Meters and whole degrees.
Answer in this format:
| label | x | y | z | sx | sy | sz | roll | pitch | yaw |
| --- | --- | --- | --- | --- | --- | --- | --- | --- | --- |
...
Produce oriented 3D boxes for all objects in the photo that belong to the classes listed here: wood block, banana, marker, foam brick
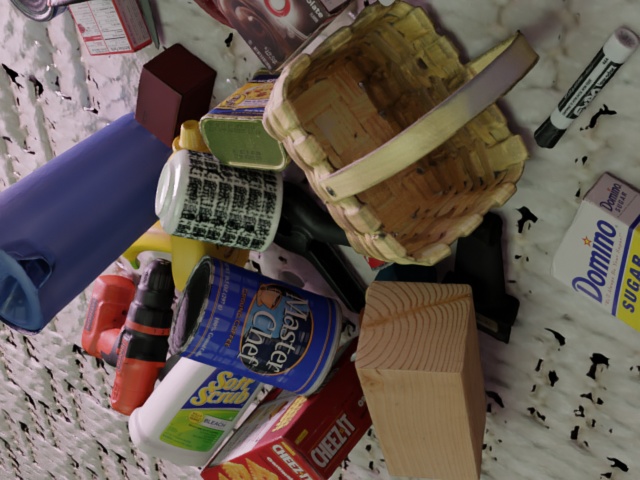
| label | x | y | z | sx | sy | sz | roll | pitch | yaw |
| --- | --- | --- | --- | --- | --- | --- | --- | --- | --- |
| wood block | 0.097 | 0.133 | 0.966 | 0.091 | 0.090 | 0.206 | 2 | 143 | 15 |
| banana | -0.181 | 0.003 | 1.226 | 0.069 | 0.037 | 0.198 | 35 | 157 | -34 |
| marker | 0.186 | -0.104 | 0.760 | 0.020 | 0.020 | 0.121 | 41 | 144 | 7 |
| foam brick | -0.141 | -0.139 | 1.029 | 0.053 | 0.051 | 0.078 | 39 | 144 | 12 |

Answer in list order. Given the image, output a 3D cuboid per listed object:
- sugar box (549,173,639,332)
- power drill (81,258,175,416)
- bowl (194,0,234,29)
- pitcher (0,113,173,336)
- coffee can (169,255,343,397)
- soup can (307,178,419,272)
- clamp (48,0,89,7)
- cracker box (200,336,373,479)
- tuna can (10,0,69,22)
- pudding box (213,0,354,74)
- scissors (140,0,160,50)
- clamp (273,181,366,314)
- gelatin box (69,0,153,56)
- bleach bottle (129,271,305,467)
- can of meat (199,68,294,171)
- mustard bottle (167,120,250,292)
| label | x | y | z | sx | sy | sz | roll | pitch | yaw |
| --- | --- | --- | --- | --- | --- | --- | --- | --- | --- |
| sugar box | 0.264 | 0.034 | 0.795 | 0.176 | 0.048 | 0.093 | 32 | 142 | 17 |
| power drill | -0.228 | 0.097 | 1.272 | 0.057 | 0.184 | 0.188 | 13 | -175 | -26 |
| bowl | -0.056 | -0.245 | 0.836 | 0.162 | 0.055 | 0.162 | 27 | 140 | 25 |
| pitcher | -0.252 | -0.026 | 1.088 | 0.149 | 0.242 | 0.145 | 33 | 143 | 18 |
| coffee can | -0.063 | 0.085 | 1.044 | 0.140 | 0.102 | 0.103 | 20 | 149 | -19 |
| soup can | 0.044 | -0.033 | 0.930 | 0.102 | 0.068 | 0.069 | 54 | 144 | -6 |
| clamp | -0.213 | -0.285 | 0.931 | 0.164 | 0.036 | 0.210 | 64 | 148 | 10 |
| cracker box | -0.019 | 0.198 | 1.139 | 0.072 | 0.164 | 0.214 | 47 | 145 | -5 |
| tuna can | -0.285 | -0.263 | 1.070 | 0.086 | 0.033 | 0.086 | 27 | 140 | 25 |
| pudding box | -0.039 | -0.193 | 0.788 | 0.113 | 0.039 | 0.090 | 50 | 144 | -4 |
| scissors | -0.159 | -0.265 | 0.957 | 0.096 | 0.016 | 0.201 | 5 | 128 | 43 |
| clamp | -0.007 | 0.001 | 1.043 | 0.172 | 0.039 | 0.120 | 31 | 136 | 25 |
| gelatin box | -0.208 | -0.224 | 1.033 | 0.073 | 0.030 | 0.089 | 4 | 125 | 43 |
| bleach bottle | -0.103 | 0.133 | 1.154 | 0.102 | 0.068 | 0.251 | 23 | 114 | -30 |
| can of meat | -0.043 | -0.106 | 0.935 | 0.102 | 0.083 | 0.057 | 8 | 130 | 41 |
| mustard bottle | -0.117 | -0.038 | 1.066 | 0.058 | 0.096 | 0.192 | 24 | 139 | 28 |
